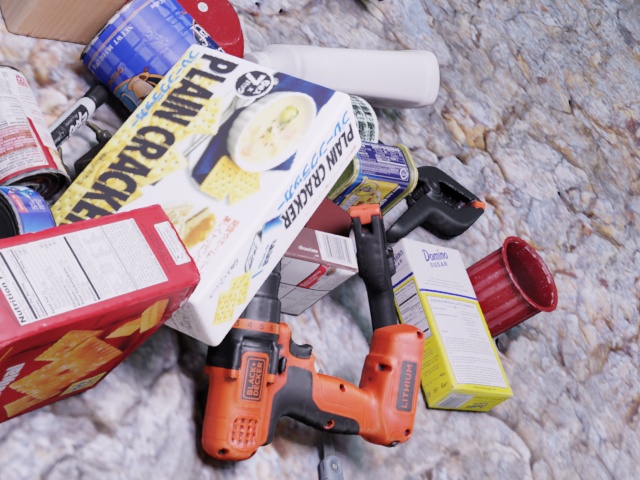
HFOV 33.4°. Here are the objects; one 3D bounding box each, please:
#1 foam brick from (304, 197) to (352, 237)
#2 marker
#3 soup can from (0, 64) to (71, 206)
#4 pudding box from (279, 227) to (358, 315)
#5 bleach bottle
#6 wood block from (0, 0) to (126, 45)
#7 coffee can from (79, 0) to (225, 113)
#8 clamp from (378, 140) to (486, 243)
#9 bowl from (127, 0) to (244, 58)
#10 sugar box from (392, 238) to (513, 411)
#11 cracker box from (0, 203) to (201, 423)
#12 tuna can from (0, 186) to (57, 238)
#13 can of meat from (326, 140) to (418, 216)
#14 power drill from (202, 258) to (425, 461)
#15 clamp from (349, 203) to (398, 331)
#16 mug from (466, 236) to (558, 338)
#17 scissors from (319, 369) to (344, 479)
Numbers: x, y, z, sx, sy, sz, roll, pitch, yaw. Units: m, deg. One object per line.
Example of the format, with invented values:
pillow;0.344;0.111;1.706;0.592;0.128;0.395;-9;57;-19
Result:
foam brick;-0.007;0.001;1.025;0.051;0.053;0.078;35;40;-20
marker;-0.216;-0.102;0.921;0.020;0.020;0.121;43;38;-11
soup can;-0.244;-0.076;0.829;0.068;0.069;0.102;-7;64;-49
pudding box;-0.036;0.026;0.943;0.113;0.090;0.039;15;51;-39
bleach bottle;0.018;-0.182;1.168;0.250;0.103;0.068;-4;95;-48
wood block;-0.196;-0.272;0.929;0.090;0.206;0.090;-1;61;-48
coffee can;-0.134;-0.148;0.977;0.140;0.103;0.102;46;37;-7
clamp;0.111;-0.059;1.213;0.209;0.036;0.164;6;51;-47
bowl;-0.132;-0.217;1.078;0.162;0.055;0.162;28;42;-28
sugar box;0.128;0.087;1.101;0.093;0.048;0.176;12;47;-41
cracker box;-0.200;0.064;0.675;0.213;0.164;0.072;-18;71;-52
tuna can;-0.225;0.003;0.766;0.033;0.086;0.086;-4;63;-50
can of meat;0.033;-0.057;1.077;0.083;0.102;0.057;5;55;-41
power drill;-0.004;0.094;0.878;0.187;0.057;0.184;12;84;-30
clamp;0.054;0.018;1.023;0.120;0.039;0.171;-99;179;-49
mug;0.205;0.052;1.176;0.093;0.082;0.117;55;33;1
scissors;-0.003;0.199;0.892;0.096;0.016;0.202;7;54;-43
